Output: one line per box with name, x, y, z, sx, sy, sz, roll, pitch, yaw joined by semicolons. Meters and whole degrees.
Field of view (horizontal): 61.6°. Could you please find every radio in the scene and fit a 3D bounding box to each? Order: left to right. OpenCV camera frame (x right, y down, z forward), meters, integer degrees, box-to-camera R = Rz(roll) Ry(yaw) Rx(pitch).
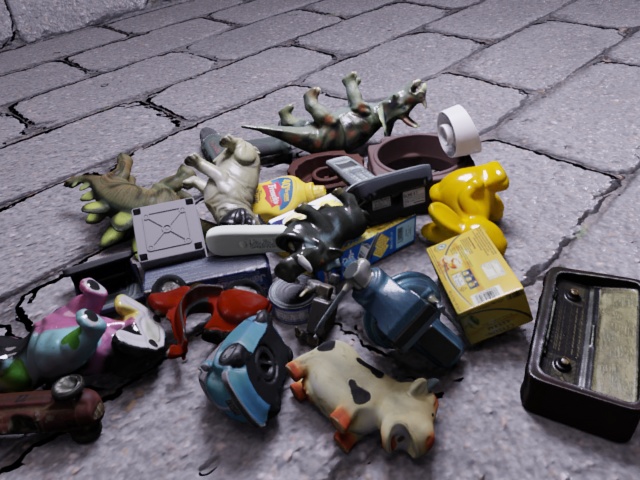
radio;0.348;0.135;0.705;0.131;0.073;0.229;12;40;23

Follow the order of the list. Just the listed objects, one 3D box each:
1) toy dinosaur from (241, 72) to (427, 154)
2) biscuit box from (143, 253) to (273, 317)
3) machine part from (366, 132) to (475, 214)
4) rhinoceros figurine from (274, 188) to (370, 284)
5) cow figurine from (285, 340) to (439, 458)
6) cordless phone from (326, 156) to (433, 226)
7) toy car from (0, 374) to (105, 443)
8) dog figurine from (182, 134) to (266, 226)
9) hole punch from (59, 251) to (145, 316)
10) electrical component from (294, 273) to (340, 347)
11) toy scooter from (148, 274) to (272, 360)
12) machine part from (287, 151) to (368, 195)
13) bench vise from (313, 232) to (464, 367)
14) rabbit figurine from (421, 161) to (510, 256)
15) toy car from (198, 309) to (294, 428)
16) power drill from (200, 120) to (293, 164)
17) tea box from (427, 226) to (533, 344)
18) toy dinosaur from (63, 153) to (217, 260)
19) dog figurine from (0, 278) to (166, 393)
toy dinosaur;0.043;-0.254;1.210;0.405;0.192;0.131;-27;1;-10
biscuit box;-0.181;0.068;0.882;0.203;0.059;0.063;-12;35;-7
machine part;0.201;-0.141;1.092;0.202;0.087;0.201;-4;36;0
rhinoceros figurine;-0.002;-0.003;0.828;0.190;0.073;0.112;-36;86;-38
cow figurine;0.061;0.193;0.664;0.127;0.085;0.195;-34;43;-24
cordless phone;0.099;-0.113;0.959;0.147;0.088;0.184;-16;34;-16
toy car;-0.375;0.221;0.676;0.202;0.089;0.053;-4;32;0
dog figurine;-0.136;-0.080;0.969;0.172;0.121;0.191;-35;75;-20
hole punch;-0.356;0.071;0.897;0.142;0.092;0.116;-21;8;-16
electrical component;-0.004;0.102;0.787;0.045;0.102;0.078;14;18;14
toy scooter;-0.163;0.118;0.785;0.184;0.075;0.135;7;43;-9
machine part;0.016;-0.126;1.122;0.179;0.055;0.179;-5;35;3
bench vise;0.086;0.079;0.736;0.223;0.128;0.241;27;10;-29
rabbit figurine;0.261;-0.040;0.928;0.162;0.121;0.173;-3;55;-7
toy car;-0.106;0.168;0.706;0.103;0.109;0.162;-20;23;20
power drill;-0.175;-0.229;1.268;0.207;0.085;0.232;-10;38;-11
tea box;0.231;0.062;0.796;0.098;0.068;0.170;-23;30;10
toy dinosaur;-0.320;-0.054;1.039;0.472;0.104;0.198;14;48;17
dog figurine;-0.350;0.166;0.748;0.219;0.191;0.109;-41;40;11
